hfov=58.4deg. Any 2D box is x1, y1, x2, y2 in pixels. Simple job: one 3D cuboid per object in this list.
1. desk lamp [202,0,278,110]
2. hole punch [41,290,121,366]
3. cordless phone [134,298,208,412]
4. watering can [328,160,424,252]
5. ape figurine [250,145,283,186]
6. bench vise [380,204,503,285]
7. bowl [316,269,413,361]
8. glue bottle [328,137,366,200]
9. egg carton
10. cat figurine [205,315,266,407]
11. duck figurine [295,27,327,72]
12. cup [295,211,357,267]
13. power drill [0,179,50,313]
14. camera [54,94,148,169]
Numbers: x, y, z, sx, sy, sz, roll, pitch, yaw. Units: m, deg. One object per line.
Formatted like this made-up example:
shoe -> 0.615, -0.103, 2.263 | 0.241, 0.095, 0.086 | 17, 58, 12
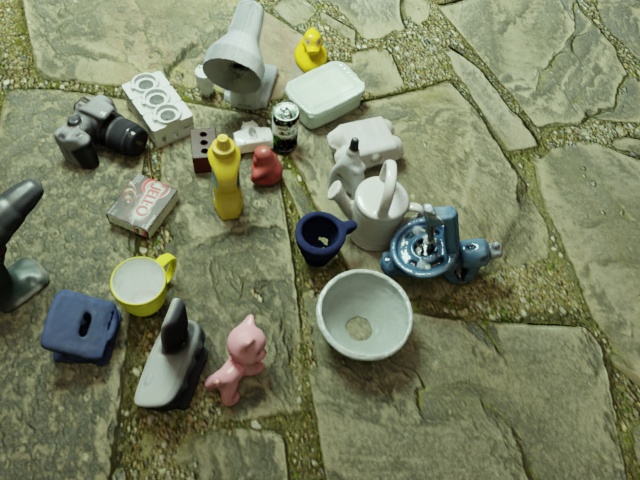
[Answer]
desk lamp -> -0.159, -0.371, 1.191 | 0.118, 0.213, 0.203 | 12, 59, 1
hole punch -> -0.385, 0.142, 0.934 | 0.101, 0.091, 0.108 | 5, 59, -3
cordless phone -> -0.235, 0.176, 0.875 | 0.094, 0.185, 0.147 | 11, 59, 1
watering can -> 0.104, -0.067, 1.049 | 0.173, 0.194, 0.101 | -10, 61, -11
ape figurine -> -0.111, -0.154, 1.138 | 0.076, 0.092, 0.078 | 30, 61, 12
bench vise -> 0.221, -0.005, 1.010 | 0.208, 0.220, 0.121 | -15, 62, -14
bowl -> 0.073, 0.139, 0.993 | 0.167, 0.075, 0.167 | 3, 59, -4
glue bottle -> 0.058, -0.136, 1.097 | 0.078, 0.173, 0.037 | 41, 64, 17
egg carton -> 0.095, -0.197, 1.198 | 0.150, 0.069, 0.107 | -15, 62, -14
cat figurine -> -0.130, 0.189, 0.917 | 0.067, 0.118, 0.128 | 31, 61, 13
duck figurine -> -0.019, -0.452, 1.328 | 0.077, 0.086, 0.104 | -2, 60, -7
cup -> 0.010, 0.004, 1.055 | 0.118, 0.095, 0.091 | -18, 63, -16
power drill -> -0.520, 0.024, 0.921 | 0.075, 0.208, 0.230 | 38, 63, 16
camera -> -0.426, -0.213, 1.135 | 0.136, 0.101, 0.143 | 25, 60, 9
